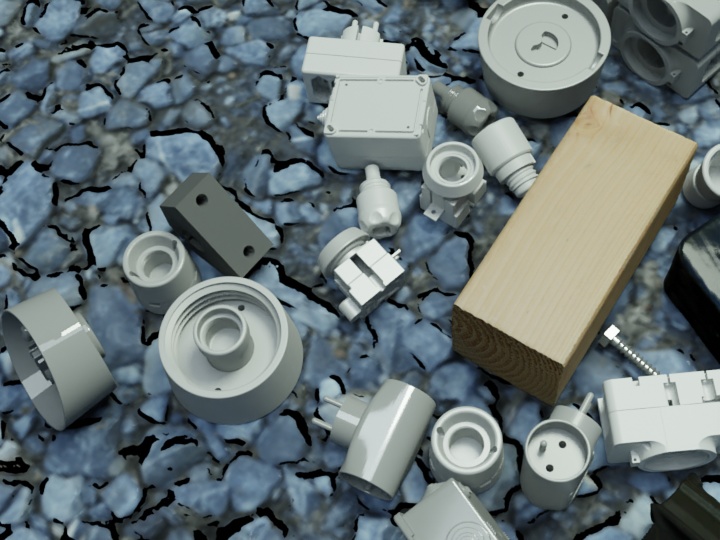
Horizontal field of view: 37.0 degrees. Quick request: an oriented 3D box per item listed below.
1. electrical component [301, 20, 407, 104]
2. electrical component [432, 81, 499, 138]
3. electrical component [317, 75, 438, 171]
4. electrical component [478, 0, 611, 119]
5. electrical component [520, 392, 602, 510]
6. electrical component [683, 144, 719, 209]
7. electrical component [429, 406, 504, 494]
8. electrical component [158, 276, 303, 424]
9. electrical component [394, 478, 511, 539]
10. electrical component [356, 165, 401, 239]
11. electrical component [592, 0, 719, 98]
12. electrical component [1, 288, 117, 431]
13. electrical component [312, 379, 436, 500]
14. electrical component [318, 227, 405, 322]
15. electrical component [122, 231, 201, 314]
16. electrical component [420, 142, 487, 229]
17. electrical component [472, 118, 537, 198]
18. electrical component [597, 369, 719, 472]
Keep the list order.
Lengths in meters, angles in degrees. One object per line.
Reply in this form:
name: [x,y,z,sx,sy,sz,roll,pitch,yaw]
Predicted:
electrical component: [-0.001,-0.185,0.932,0.083,0.047,0.075,7,65,9]
electrical component: [0.085,-0.140,0.909,0.061,0.035,0.035,40,74,24]
electrical component: [0.013,-0.120,0.895,0.096,0.061,0.061,3,64,15]
electrical component: [0.153,-0.178,0.906,0.108,0.060,0.108,-2,64,5]
electrical component: [0.144,0.122,0.752,0.043,0.077,0.079,27,69,17]
electrical component: [0.278,-0.070,0.839,0.044,0.065,0.044,0,82,-2]
electrical component: [0.076,0.128,0.771,0.055,0.047,0.055,-2,64,4]
electrical component: [-0.101,0.056,0.816,0.108,0.060,0.108,-2,64,4]
electrical component: [0.075,0.189,0.715,0.048,0.099,0.099,-38,66,1]
electrical component: [0.014,-0.058,0.876,0.035,0.035,0.061,-9,61,1]
electrical component: [0.226,-0.239,0.904,0.060,0.105,0.186,-41,67,-14]
electrical component: [-0.228,0.065,0.806,0.064,0.099,0.099,-33,65,-17]
electrical component: [0.004,0.117,0.786,0.079,0.043,0.077,22,68,15]
electrical component: [0.000,0.000,0.843,0.066,0.048,0.055,-39,74,-13]
electrical component: [-0.159,0.001,0.856,0.055,0.047,0.055,-2,64,4]
electrical component: [0.075,-0.071,0.864,0.048,0.055,0.066,32,71,19]
electrical component: [0.124,-0.088,0.877,0.040,0.040,0.078,-28,79,-8]
electrical component: [0.220,0.109,0.765,0.089,0.050,0.055,-6,63,3]
